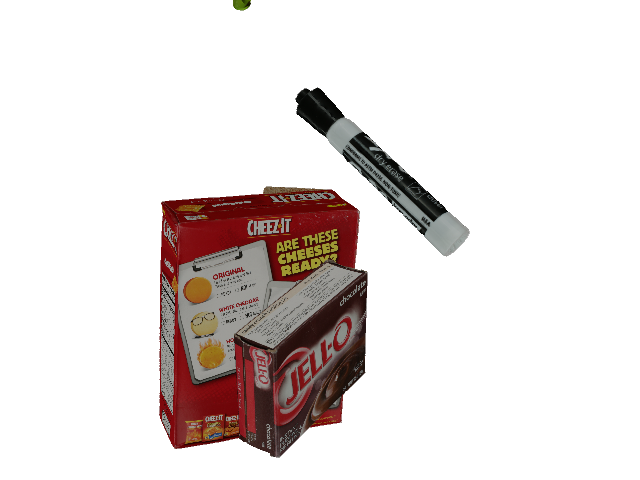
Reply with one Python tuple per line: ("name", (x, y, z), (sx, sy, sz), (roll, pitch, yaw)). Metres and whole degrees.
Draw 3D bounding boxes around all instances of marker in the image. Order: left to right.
("marker", (0.030, -0.039, 0.569), (0.121, 0.020, 0.020), (45, 16, 17))

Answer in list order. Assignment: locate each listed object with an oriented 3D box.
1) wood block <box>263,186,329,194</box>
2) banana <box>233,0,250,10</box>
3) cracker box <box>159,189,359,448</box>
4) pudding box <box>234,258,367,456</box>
("wood block", (-0.035, 0.042, 1.395), (0.090, 0.206, 0.091), (3, 23, -2))
("banana", (-0.112, -0.197, 0.683), (0.198, 0.069, 0.037), (19, -34, 28))
("cracker box", (-0.059, 0.067, 0.952), (0.164, 0.214, 0.072), (-5, 22, -22))
("pudding box", (-0.011, 0.078, 0.725), (0.039, 0.090, 0.113), (19, 37, 26))
